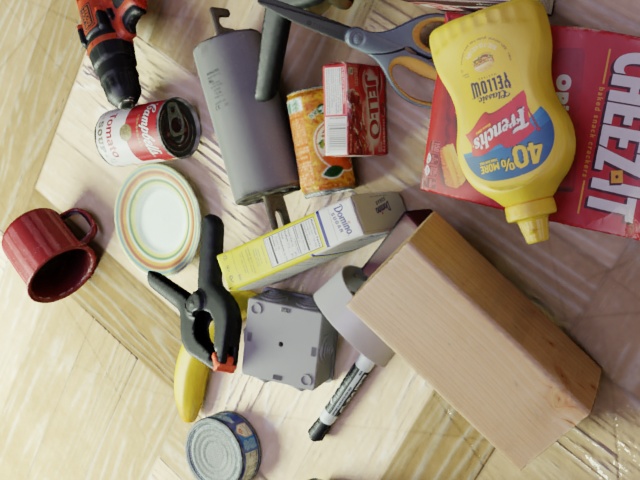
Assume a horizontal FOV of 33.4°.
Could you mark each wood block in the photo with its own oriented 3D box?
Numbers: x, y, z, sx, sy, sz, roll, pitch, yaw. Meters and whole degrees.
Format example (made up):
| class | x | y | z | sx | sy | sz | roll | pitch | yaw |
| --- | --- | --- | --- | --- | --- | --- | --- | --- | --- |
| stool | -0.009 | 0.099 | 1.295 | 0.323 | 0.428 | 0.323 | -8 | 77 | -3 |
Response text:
| class | x | y | z | sx | sy | sz | roll | pitch | yaw |
| --- | --- | --- | --- | --- | --- | --- | --- | --- | --- |
| wood block | 0.136 | 0.085 | 0.934 | 0.206 | 0.090 | 0.091 | 43 | 118 | 2 |

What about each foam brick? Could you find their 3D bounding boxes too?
| class | x | y | z | sx | sy | sz | roll | pitch | yaw |
| --- | --- | --- | --- | --- | --- | --- | --- | --- | --- |
| foam brick | 0.089 | 0.016 | 1.018 | 0.051 | 0.052 | 0.078 | 47 | 119 | 22 |

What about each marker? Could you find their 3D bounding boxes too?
| class | x | y | z | sx | sy | sz | roll | pitch | yaw |
| --- | --- | --- | --- | --- | --- | --- | --- | --- | --- |
| marker | 0.022 | 0.163 | 1.100 | 0.020 | 0.020 | 0.121 | 43 | 117 | 23 |

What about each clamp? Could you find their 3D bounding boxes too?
| class | x | y | z | sx | sy | sz | roll | pitch | yaw |
| --- | --- | --- | --- | --- | --- | --- | --- | --- | --- |
| clamp | -0.120 | 0.059 | 1.133 | 0.120 | 0.039 | 0.171 | -53 | 53 | 27 |
| clamp | -0.051 | -0.251 | 0.998 | 0.164 | 0.036 | 0.210 | 47 | 128 | 1 |

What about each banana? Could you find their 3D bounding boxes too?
| class | x | y | z | sx | sy | sz | roll | pitch | yaw |
| --- | --- | --- | --- | --- | --- | --- | --- | --- | --- |
| banana | -0.120 | 0.118 | 1.181 | 0.070 | 0.037 | 0.198 | 48 | 119 | 21 |

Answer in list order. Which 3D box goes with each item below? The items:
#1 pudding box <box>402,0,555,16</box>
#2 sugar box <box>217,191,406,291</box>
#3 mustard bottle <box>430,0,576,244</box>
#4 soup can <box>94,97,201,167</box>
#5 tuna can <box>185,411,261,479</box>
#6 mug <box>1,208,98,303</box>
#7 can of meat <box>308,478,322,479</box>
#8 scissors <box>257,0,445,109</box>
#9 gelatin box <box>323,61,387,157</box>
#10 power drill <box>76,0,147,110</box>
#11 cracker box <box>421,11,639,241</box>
| class | x | y | z | sx | sy | sz | roll | pitch | yaw |
| --- | --- | --- | --- | --- | --- | --- | --- | --- | --- |
| pudding box | 0.138 | -0.220 | 0.935 | 0.114 | 0.089 | 0.039 | 8 | 99 | 33 |
| sugar box | -0.007 | 0.001 | 1.057 | 0.177 | 0.093 | 0.048 | -26 | 80 | 33 |
| mustard bottle | 0.155 | -0.091 | 0.868 | 0.096 | 0.058 | 0.191 | -14 | 88 | 30 |
| soup can | -0.192 | -0.119 | 1.188 | 0.102 | 0.068 | 0.068 | -4 | 93 | 36 |
| tuna can | -0.109 | 0.236 | 1.189 | 0.086 | 0.033 | 0.086 | 4 | 97 | 34 |
| mug | -0.321 | 0.007 | 1.285 | 0.117 | 0.093 | 0.082 | -42 | 63 | 0 |
| can of meat | 0.016 | 0.302 | 1.097 | 0.084 | 0.057 | 0.102 | 7 | 99 | 37 |
| scissors | 0.051 | -0.197 | 0.978 | 0.201 | 0.016 | 0.096 | 35 | 98 | -13 |
| gelatin box | 0.035 | -0.125 | 1.026 | 0.030 | 0.073 | 0.089 | 2 | 95 | 34 |
| power drill | -0.191 | -0.258 | 1.160 | 0.188 | 0.057 | 0.184 | -36 | 61 | 29 |
| cracker box | 0.201 | -0.101 | 0.916 | 0.214 | 0.071 | 0.164 | 16 | 105 | 32 |
